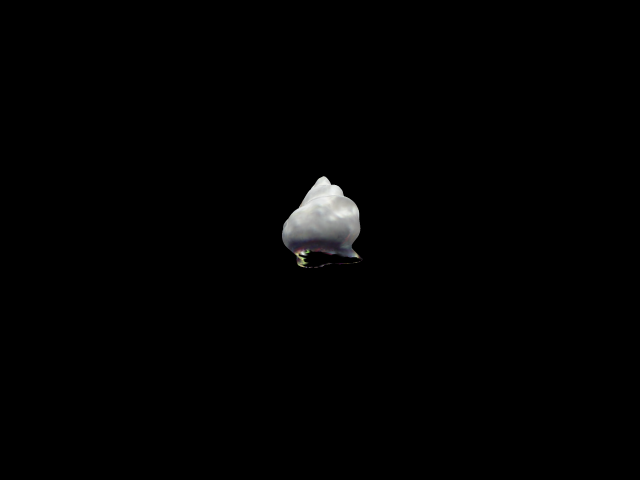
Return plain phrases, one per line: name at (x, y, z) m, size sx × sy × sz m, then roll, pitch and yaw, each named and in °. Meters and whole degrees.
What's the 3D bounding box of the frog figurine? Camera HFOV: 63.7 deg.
frog figurine at (0.003, -0.043, 0.850) m, size 0.136 × 0.162 × 0.122 m, roll -21°, pitch -30°, yaw 41°
